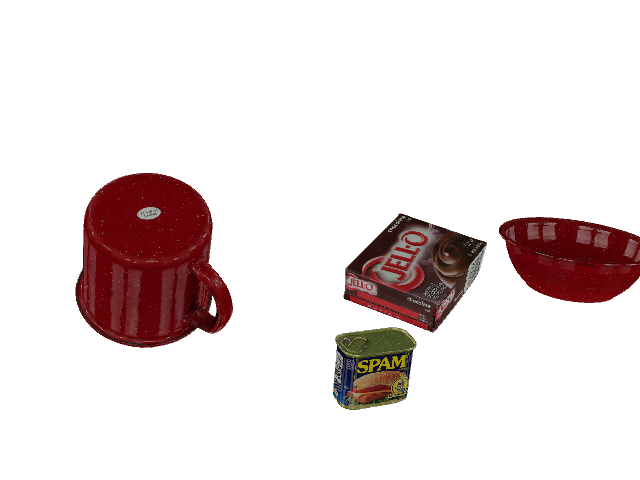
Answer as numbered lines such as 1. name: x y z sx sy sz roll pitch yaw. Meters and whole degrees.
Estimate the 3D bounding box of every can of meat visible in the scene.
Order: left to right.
1. can of meat: 0.067 0.165 1.373 0.102 0.084 0.057 -5 26 -21

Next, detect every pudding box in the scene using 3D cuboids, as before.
1. pudding box: 0.085 0.027 0.951 0.090 0.039 0.113 20 35 22

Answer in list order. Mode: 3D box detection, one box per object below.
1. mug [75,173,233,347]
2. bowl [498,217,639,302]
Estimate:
1. mug: -0.105 0.017 0.701 0.117 0.082 0.093 36 52 19
2. bowl: 0.262 0.023 1.103 0.162 0.055 0.162 5 17 -2
